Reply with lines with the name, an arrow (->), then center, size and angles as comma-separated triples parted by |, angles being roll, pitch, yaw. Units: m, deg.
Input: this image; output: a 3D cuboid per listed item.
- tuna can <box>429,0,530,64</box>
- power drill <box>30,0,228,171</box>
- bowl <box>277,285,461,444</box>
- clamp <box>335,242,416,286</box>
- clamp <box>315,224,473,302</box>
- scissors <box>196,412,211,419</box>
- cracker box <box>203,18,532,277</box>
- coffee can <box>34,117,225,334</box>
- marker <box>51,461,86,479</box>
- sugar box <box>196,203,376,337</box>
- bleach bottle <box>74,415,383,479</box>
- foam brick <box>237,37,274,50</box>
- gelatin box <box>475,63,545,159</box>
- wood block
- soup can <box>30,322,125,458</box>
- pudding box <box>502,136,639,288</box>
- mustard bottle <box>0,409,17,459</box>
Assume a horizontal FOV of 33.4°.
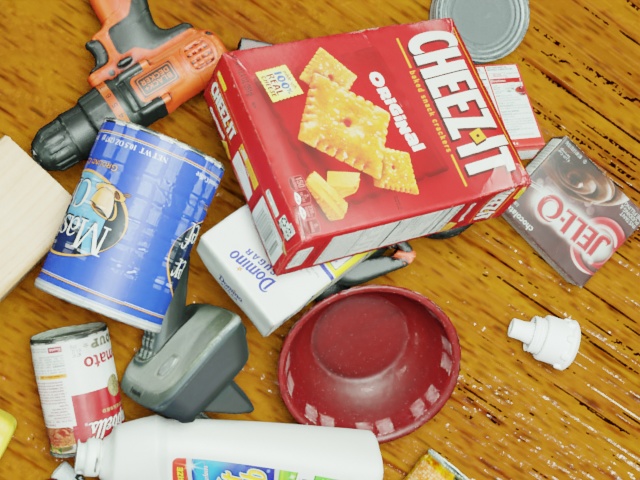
tuna can -> 0.142, -0.201, 0.957 | 0.086, 0.034, 0.086 | 0, 94, -7
power drill -> -0.194, -0.171, 0.889 | 0.184, 0.057, 0.187 | -32, 91, -11
bowl -> 0.040, 0.100, 0.940 | 0.162, 0.055, 0.162 | -3, 115, -7
clamp -> -0.006, 0.001, 0.921 | 0.171, 0.039, 0.120 | 25, 91, 0
clamp -> 0.074, -0.031, 0.959 | 0.210, 0.036, 0.164 | -5, 96, -3
scissors -> -0.078, 0.213, 0.967 | 0.201, 0.016, 0.096 | 26, 90, -8
cracker box -> 0.038, -0.080, 0.838 | 0.213, 0.072, 0.164 | -15, 72, -26
coffee can -> -0.147, -0.011, 0.828 | 0.102, 0.103, 0.140 | 22, 85, -9
marker -> -0.189, 0.244, 0.953 | 0.121, 0.020, 0.020 | 44, 88, -8
sugar box -> -0.005, -0.010, 0.869 | 0.176, 0.048, 0.093 | -36, 82, -21
bleach bottle -> -0.079, 0.198, 0.898 | 0.250, 0.068, 0.103 | 8, 121, -14
foam brick -> -0.050, -0.140, 0.915 | 0.053, 0.078, 0.051 | 11, 93, -6
gelatin box -> 0.149, -0.112, 0.945 | 0.073, 0.030, 0.089 | -7, 67, -17
wood block -> -0.296, 0.024, 0.863 | 0.090, 0.091, 0.206 | 44, 73, -8
soup can -> -0.207, 0.128, 0.917 | 0.068, 0.068, 0.102 | -10, 95, -7
pudding box -> 0.227, -0.026, 0.978 | 0.113, 0.039, 0.090 | 43, 88, -9
mustard bottle -> -0.364, 0.155, 0.903 | 0.191, 0.058, 0.096 | 28, 89, -9
